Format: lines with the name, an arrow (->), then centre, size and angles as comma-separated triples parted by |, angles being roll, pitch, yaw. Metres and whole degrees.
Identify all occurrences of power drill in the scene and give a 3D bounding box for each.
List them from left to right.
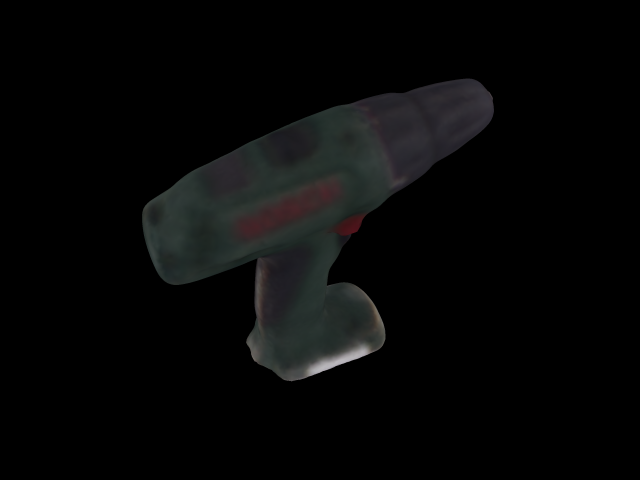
power drill -> 0.004, 0.001, 0.400 | 0.230, 0.208, 0.075 | -17, 48, -16
